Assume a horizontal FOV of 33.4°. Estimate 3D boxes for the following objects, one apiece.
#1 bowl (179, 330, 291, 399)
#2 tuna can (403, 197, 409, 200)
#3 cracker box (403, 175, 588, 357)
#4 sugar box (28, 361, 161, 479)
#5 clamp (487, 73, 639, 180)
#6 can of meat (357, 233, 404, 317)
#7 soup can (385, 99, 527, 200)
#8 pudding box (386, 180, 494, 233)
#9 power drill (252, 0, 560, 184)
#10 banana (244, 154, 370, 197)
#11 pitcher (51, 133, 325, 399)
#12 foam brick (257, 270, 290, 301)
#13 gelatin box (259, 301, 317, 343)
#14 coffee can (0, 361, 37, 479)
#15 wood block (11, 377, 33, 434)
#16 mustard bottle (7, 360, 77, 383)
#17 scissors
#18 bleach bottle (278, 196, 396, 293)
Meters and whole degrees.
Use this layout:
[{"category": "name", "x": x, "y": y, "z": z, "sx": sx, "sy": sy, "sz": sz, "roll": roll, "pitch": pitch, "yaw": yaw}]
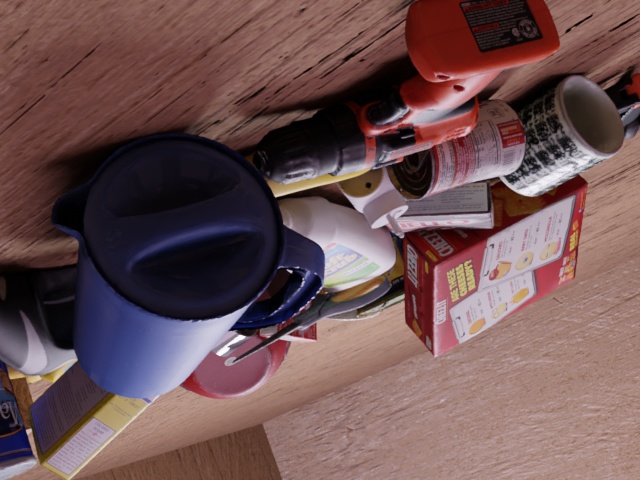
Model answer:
[{"category": "bowl", "x": -0.105, "y": 0.126, "z": 1.215, "sx": 0.162, "sy": 0.162, "sz": 0.055, "roll": -20, "pitch": -150, "yaw": -3}, {"category": "tuna can", "x": 0.107, "y": -0.070, "z": 0.993, "sx": 0.086, "sy": 0.034, "sz": 0.086, "roll": -20, "pitch": 168, "yaw": -4}, {"category": "cracker box", "x": 0.198, "y": 0.017, "z": 1.224, "sx": 0.213, "sy": 0.072, "sz": 0.164, "roll": -27, "pitch": 140, "yaw": -18}, {"category": "sugar box", "x": -0.205, "y": 0.142, "z": 1.043, "sx": 0.176, "sy": 0.093, "sz": 0.048, "roll": -41, "pitch": 127, "yaw": 3}, {"category": "clamp", "x": 0.242, "y": -0.105, "z": 1.064, "sx": 0.164, "sy": 0.036, "sz": 0.210, "roll": -14, "pitch": 168, "yaw": -23}, {"category": "can of meat", "x": 0.078, "y": 0.037, "z": 1.301, "sx": 0.102, "sy": 0.084, "sz": 0.057, "roll": -27, "pitch": 167, "yaw": 27}, {"category": "soup can", "x": 0.113, "y": -0.077, "z": 0.889, "sx": 0.102, "sy": 0.068, "sz": 0.069, "roll": -15, "pitch": 167, "yaw": -29}, {"category": "pudding box", "x": 0.121, "y": -0.033, "z": 1.100, "sx": 0.113, "sy": 0.039, "sz": 0.090, "roll": -5, "pitch": 171, "yaw": 10}, {"category": "power drill", "x": 0.058, "y": -0.100, "z": 0.722, "sx": 0.184, "sy": 0.057, "sz": 0.188, "roll": -20, "pitch": 172, "yaw": -26}, {"category": "banana", "x": -0.032, "y": -0.053, "z": 0.835, "sx": 0.197, "sy": 0.037, "sz": 0.070, "roll": -15, "pitch": -175, "yaw": -20}, {"category": "pitcher", "x": -0.108, "y": 0.037, "z": 0.786, "sx": 0.144, "sy": 0.149, "sz": 0.243, "roll": -37, "pitch": 171, "yaw": -27}, {"category": "foam brick", "x": -0.070, "y": 0.035, "z": 1.069, "sx": 0.051, "sy": 0.053, "sz": 0.078, "roll": -25, "pitch": -173, "yaw": 20}, {"category": "gelatin box", "x": -0.035, "y": 0.068, "z": 1.203, "sx": 0.030, "sy": 0.089, "sz": 0.073, "roll": -9, "pitch": 164, "yaw": 35}, {"category": "coffee can", "x": -0.338, "y": 0.162, "z": 1.007, "sx": 0.102, "sy": 0.140, "sz": 0.103, "roll": -20, "pitch": 168, "yaw": -5}, {"category": "wood block", "x": -0.408, "y": 0.205, "z": 1.209, "sx": 0.090, "sy": 0.090, "sz": 0.207, "roll": -11, "pitch": 165, "yaw": -40}, {"category": "mustard bottle", "x": -0.240, "y": 0.106, "z": 1.127, "sx": 0.191, "sy": 0.058, "sz": 0.096, "roll": -20, "pitch": 175, "yaw": -7}, {"category": "scissors", "x": -0.019, "y": 0.080, "z": 1.165, "sx": 0.201, "sy": 0.016, "sz": 0.096, "roll": -23, "pitch": -162, "yaw": -17}, {"category": "bleach bottle", "x": -0.007, "y": 0.001, "z": 1.055, "sx": 0.103, "sy": 0.068, "sz": 0.250, "roll": -22, "pitch": 166, "yaw": 18}]
